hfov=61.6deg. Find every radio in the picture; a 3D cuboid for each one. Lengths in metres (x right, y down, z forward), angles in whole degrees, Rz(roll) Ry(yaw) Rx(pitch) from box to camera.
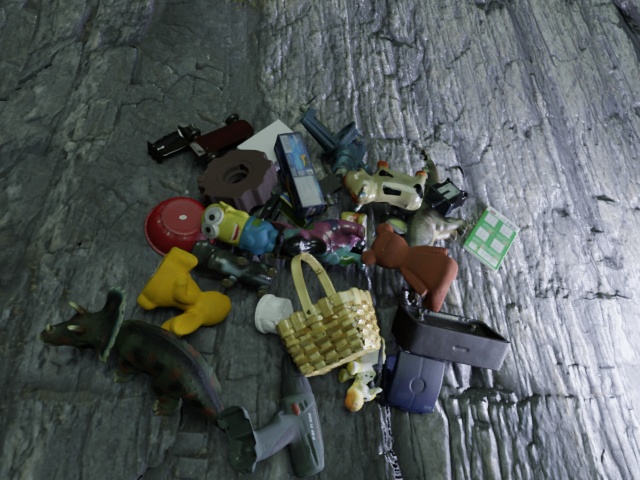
[{"bbox_3d":[0.276,0.207,1.164,0.229,0.131,0.073,15,101,-13],"label":"radio"}]

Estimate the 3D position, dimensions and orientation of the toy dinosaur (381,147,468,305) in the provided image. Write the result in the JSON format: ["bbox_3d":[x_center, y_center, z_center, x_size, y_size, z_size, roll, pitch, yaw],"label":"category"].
[{"bbox_3d":[0.257,-0.042,1.332,0.199,0.105,0.471,23,55,-3],"label":"toy dinosaur"}]

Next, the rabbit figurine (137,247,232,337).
[{"bbox_3d":[-0.259,0.117,1.062,0.173,0.122,0.162,33,56,-20],"label":"rabbit figurine"}]

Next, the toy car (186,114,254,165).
[{"bbox_3d":[-0.238,-0.243,1.303,0.089,0.053,0.202,51,46,-1],"label":"toy car"}]

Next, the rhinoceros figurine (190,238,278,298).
[{"bbox_3d":[-0.178,0.053,1.127,0.190,0.073,0.112,22,11,-19],"label":"rhinoceros figurine"}]

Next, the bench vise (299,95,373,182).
[{"bbox_3d":[0.031,-0.242,1.352,0.240,0.129,0.224,43,46,-15],"label":"bench vise"}]

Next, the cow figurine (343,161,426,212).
[{"bbox_3d":[0.148,-0.118,1.265,0.195,0.085,0.127,14,54,-3],"label":"cow figurine"}]

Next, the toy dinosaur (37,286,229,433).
[{"bbox_3d":[-0.276,0.217,0.945,0.405,0.192,0.131,28,57,1],"label":"toy dinosaur"}]

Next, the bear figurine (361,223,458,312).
[{"bbox_3d":[0.195,0.056,1.171,0.196,0.131,0.120,22,69,17],"label":"bear figurine"}]

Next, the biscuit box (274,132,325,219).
[{"bbox_3d":[-0.050,-0.152,1.247,0.059,0.062,0.203,-11,68,-19],"label":"biscuit box"}]

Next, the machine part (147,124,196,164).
[{"bbox_3d":[-0.342,-0.229,1.283,0.139,0.039,0.084,-29,78,-32],"label":"machine part"}]

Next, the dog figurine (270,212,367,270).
[{"bbox_3d":[-0.003,-0.004,1.220,0.219,0.108,0.191,3,20,5],"label":"dog figurine"}]

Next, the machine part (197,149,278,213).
[{"bbox_3d":[-0.183,-0.133,1.197,0.179,0.056,0.179,-7,47,8],"label":"machine part"}]

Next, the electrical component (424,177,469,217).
[{"bbox_3d":[0.293,-0.097,1.292,0.119,0.047,0.075,-32,65,-34],"label":"electrical component"}]

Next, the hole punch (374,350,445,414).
[{"bbox_3d":[0.192,0.295,1.120,0.142,0.092,0.116,17,60,-13],"label":"hole punch"}]

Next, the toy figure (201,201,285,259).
[{"bbox_3d":[-0.162,-0.017,1.119,0.180,0.089,0.082,18,79,0],"label":"toy figure"}]

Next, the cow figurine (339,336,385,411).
[{"bbox_3d":[0.092,0.272,1.113,0.098,0.068,0.167,15,58,-22],"label":"cow figurine"}]

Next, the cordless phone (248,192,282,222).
[{"bbox_3d":[-0.193,-0.074,1.228,0.184,0.088,0.146,22,56,9],"label":"cordless phone"}]

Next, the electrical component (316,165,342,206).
[{"bbox_3d":[0.020,-0.126,1.264,0.063,0.021,0.094,-29,71,2],"label":"electrical component"}]

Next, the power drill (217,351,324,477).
[{"bbox_3d":[-0.085,0.324,0.982,0.207,0.086,0.232,10,56,-55],"label":"power drill"}]
